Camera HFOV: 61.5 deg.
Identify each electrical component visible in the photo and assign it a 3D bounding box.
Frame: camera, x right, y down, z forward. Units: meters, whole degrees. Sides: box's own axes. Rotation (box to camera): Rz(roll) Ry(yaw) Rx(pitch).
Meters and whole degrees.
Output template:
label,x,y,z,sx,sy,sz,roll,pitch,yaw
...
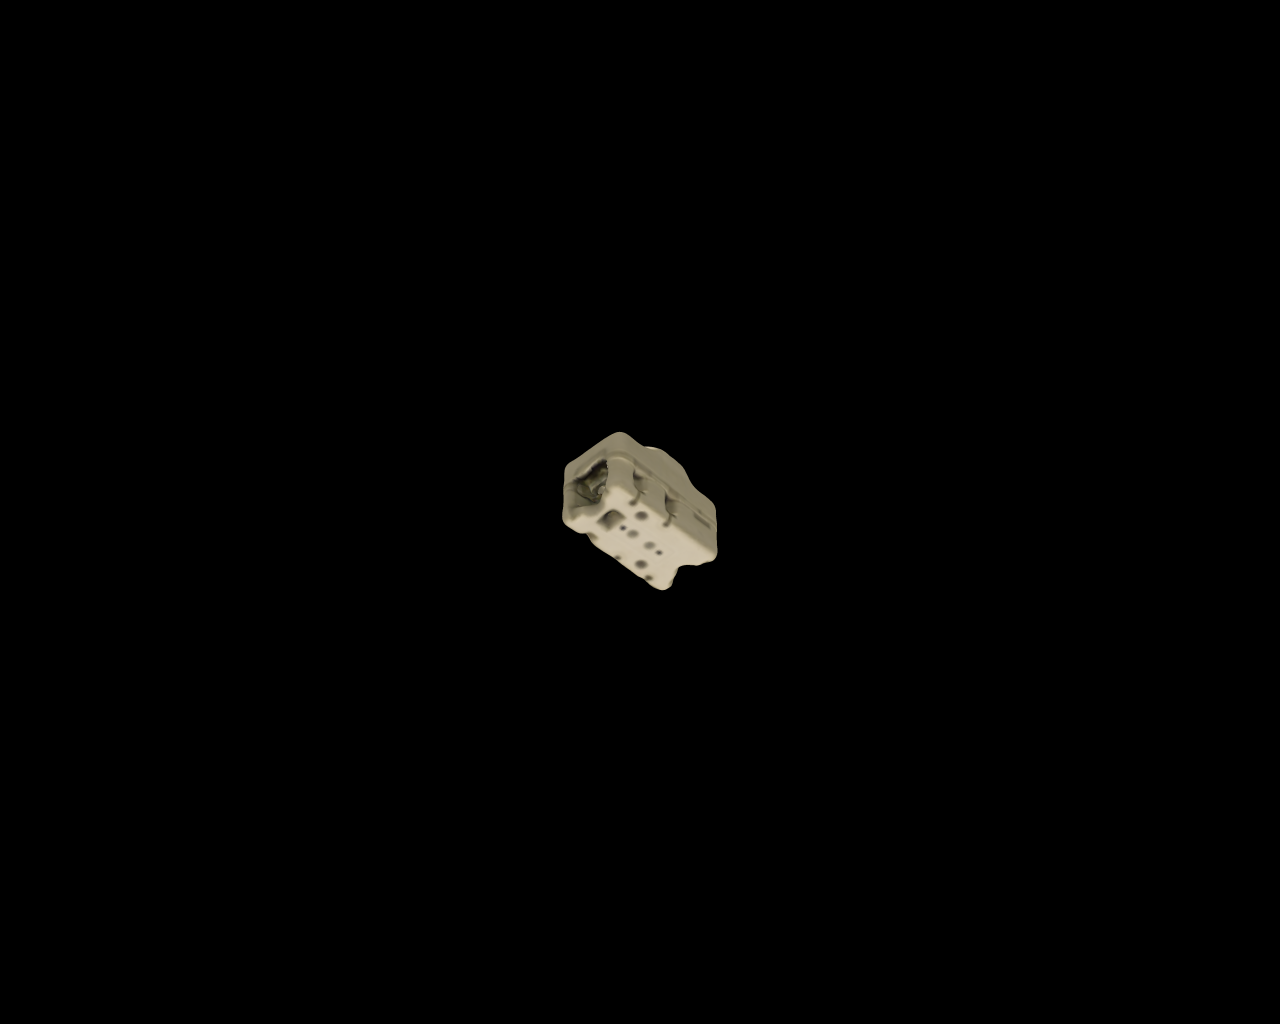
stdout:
label,x,y,z,sx,sy,sz,roll,pitch,yaw
electrical component,0.001,-0.003,0.650,0.050,0.056,0.089,-33,-54,29
